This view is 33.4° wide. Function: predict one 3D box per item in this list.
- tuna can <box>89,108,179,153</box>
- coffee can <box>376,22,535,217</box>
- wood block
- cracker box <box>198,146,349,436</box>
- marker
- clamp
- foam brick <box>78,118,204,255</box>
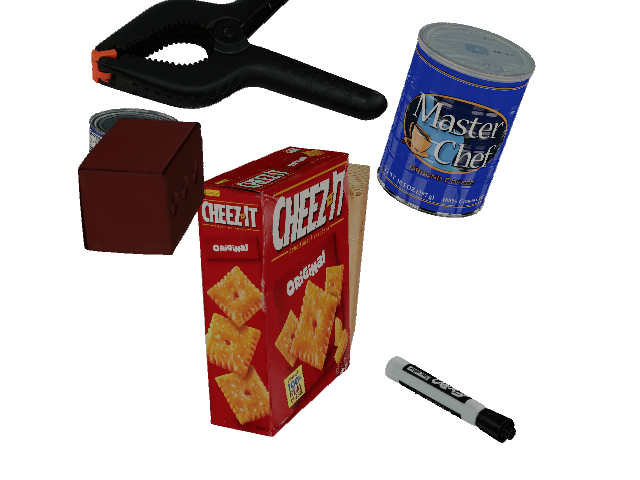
[{"bbox_3d":[-0.174,-0.095,1.002,0.086,0.034,0.086,6,24,-3],"label":"tuna can"},{"bbox_3d":[0.117,-0.106,0.939,0.102,0.140,0.103,11,32,-7],"label":"coffee can"},{"bbox_3d":[-0.001,0.023,1.176,0.090,0.206,0.090,7,25,5],"label":"wood block"},{"bbox_3d":[-0.033,0.039,0.936,0.072,0.214,0.164,8,19,25],"label":"cracker box"},{"bbox_3d":[0.097,0.119,0.802,0.020,0.020,0.121,0,19,-44],"label":"marker"},{"bbox_3d":[-0.061,-0.137,0.788,0.209,0.165,0.036,-18,-27,-18],"label":"clamp"},{"bbox_3d":[-0.102,-0.033,0.620,0.051,0.053,0.078,5,30,8],"label":"foam brick"}]
